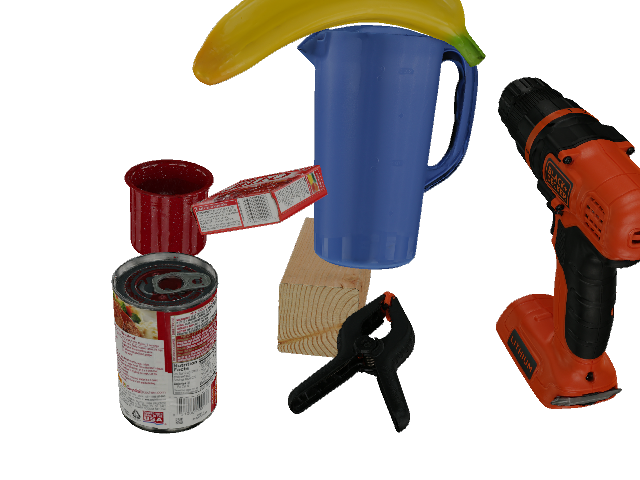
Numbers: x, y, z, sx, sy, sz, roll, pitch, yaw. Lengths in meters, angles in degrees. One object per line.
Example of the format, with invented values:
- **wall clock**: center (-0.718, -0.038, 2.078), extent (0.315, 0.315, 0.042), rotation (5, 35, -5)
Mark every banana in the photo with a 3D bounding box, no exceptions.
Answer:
- **banana**: center (0.013, -0.137, 0.652), extent (0.197, 0.069, 0.037), rotation (-8, -15, -22)

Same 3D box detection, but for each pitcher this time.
- **pitcher**: center (0.064, -0.098, 1.102), extent (0.149, 0.243, 0.144), rotation (11, 14, 32)

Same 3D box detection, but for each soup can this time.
- **soup can**: center (-0.101, 0.068, 0.708), extent (0.068, 0.102, 0.068), rotation (2, 30, -1)

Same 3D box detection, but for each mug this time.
- **mug**: center (-0.165, -0.037, 1.147), extent (0.093, 0.081, 0.117), rotation (-4, 29, -17)

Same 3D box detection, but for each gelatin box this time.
- **gelatin box**: center (-0.051, -0.034, 0.880), extent (0.089, 0.030, 0.073), rotation (-8, 15, 37)

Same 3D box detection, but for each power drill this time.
- **power drill**: center (0.159, 0.003, 0.711), extent (0.057, 0.188, 0.184), rotation (-9, 35, -10)

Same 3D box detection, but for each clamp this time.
- **clamp**: center (0.056, 0.121, 1.059), extent (0.120, 0.039, 0.171), rotation (18, 49, 21)

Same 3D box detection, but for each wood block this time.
- **wood block**: center (0.010, 0.052, 1.284), extent (0.091, 0.090, 0.206), rotation (5, 23, 5)
